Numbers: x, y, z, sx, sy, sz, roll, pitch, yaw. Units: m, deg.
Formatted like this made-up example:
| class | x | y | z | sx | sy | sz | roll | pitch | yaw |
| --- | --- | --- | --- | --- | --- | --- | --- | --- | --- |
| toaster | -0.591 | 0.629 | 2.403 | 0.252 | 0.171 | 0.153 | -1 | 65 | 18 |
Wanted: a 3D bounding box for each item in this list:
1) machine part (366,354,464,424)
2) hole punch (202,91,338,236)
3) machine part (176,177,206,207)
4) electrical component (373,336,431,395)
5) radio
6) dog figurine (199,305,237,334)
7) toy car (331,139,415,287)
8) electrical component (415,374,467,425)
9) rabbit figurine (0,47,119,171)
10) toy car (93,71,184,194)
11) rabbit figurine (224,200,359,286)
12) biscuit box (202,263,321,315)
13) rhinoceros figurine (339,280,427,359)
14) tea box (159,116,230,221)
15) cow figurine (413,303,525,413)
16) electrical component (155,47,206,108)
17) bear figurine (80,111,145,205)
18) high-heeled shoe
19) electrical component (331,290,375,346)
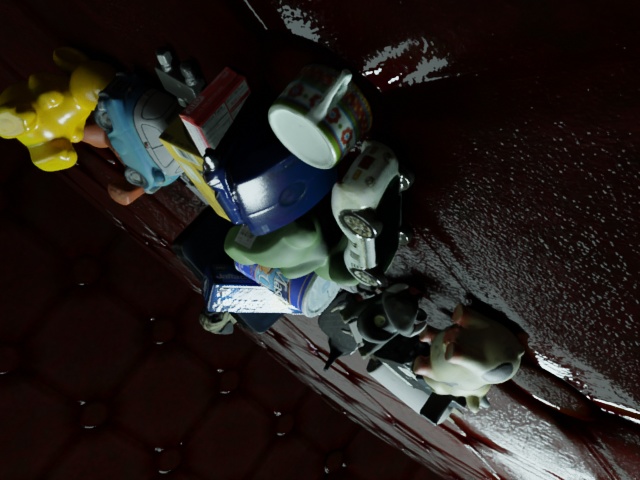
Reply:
| class | x | y | z | sx | sy | sz | roll | pitch | yaw |
| --- | --- | --- | --- | --- | --- | --- | --- | --- | --- |
| machine part | 0.176 | 0.276 | 1.039 | 0.243 | 0.079 | 0.079 | 39 | 163 | -7 |
| hole punch | -0.044 | -0.067 | 0.538 | 0.092 | 0.116 | 0.142 | 24 | 160 | 16 |
| machine part | -0.240 | -0.114 | 0.927 | 0.139 | 0.039 | 0.084 | 38 | 154 | 7 |
| electrical component | 0.174 | 0.219 | 0.930 | 0.115 | 0.058 | 0.134 | 41 | 163 | -17 |
| radio | -0.143 | 0.049 | 0.954 | 0.229 | 0.131 | 0.073 | 51 | 158 | -17 |
| dog figurine | -0.130 | 0.137 | 1.097 | 0.172 | 0.190 | 0.121 | 30 | 162 | 19 |
| toy car | 0.053 | -0.017 | 0.528 | 0.056 | 0.073 | 0.201 | 27 | 160 | 20 |
| electrical component | 0.184 | 0.214 | 0.793 | 0.075 | 0.119 | 0.048 | 36 | 163 | -3 |
| rabbit figurine | -0.347 | -0.197 | 0.761 | 0.121 | 0.173 | 0.162 | 54 | -159 | -42 |
| toy car | -0.214 | -0.144 | 0.715 | 0.103 | 0.109 | 0.161 | 3 | 136 | 23 |
| rabbit figurine | -0.001 | -0.002 | 0.668 | 0.159 | 0.121 | 0.170 | 9 | 165 | 45 |
| biscuit box | -0.090 | 0.081 | 0.889 | 0.202 | 0.059 | 0.063 | 4 | -150 | -24 |
| rhinoceros figurine | 0.090 | 0.104 | 0.719 | 0.190 | 0.112 | 0.073 | 70 | 175 | -82 |
| tea box | -0.118 | -0.087 | 0.698 | 0.098 | 0.068 | 0.169 | 28 | 162 | 31 |
| cow figurine | 0.188 | 0.155 | 0.681 | 0.127 | 0.085 | 0.194 | 22 | 153 | -2 |
| electrical component | -0.154 | -0.177 | 0.613 | 0.063 | 0.021 | 0.094 | 33 | 162 | 14 |
| bear figurine | -0.333 | -0.161 | 0.850 | 0.196 | 0.132 | 0.120 | 30 | 124 | 10 |
| high-heeled shoe | 0.056 | 0.147 | 1.019 | 0.086 | 0.145 | 0.248 | 27 | 132 | 12 |
| electrical component | 0.067 | 0.127 | 0.877 | 0.102 | 0.078 | 0.045 | 60 | 180 | -36 |
